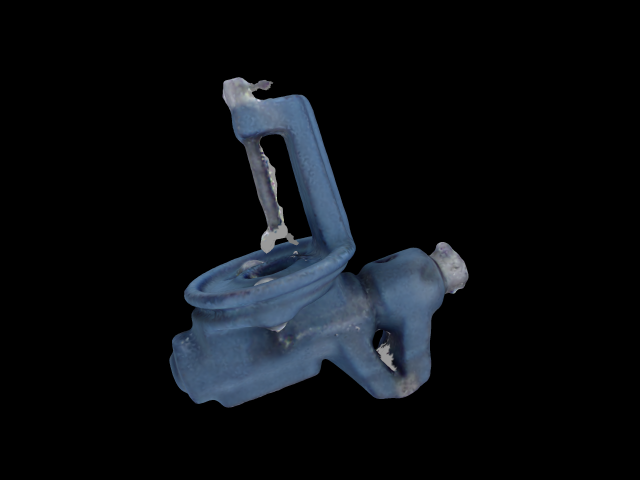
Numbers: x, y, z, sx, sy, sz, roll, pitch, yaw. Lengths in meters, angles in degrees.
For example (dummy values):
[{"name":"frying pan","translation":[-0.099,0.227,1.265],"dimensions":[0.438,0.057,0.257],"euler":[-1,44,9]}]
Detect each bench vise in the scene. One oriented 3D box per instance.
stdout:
[{"name":"bench vise","translation":[-0.002,0.000,0.410],"dimensions":[0.208,0.220,0.121],"euler":[-4,8,-31]}]
